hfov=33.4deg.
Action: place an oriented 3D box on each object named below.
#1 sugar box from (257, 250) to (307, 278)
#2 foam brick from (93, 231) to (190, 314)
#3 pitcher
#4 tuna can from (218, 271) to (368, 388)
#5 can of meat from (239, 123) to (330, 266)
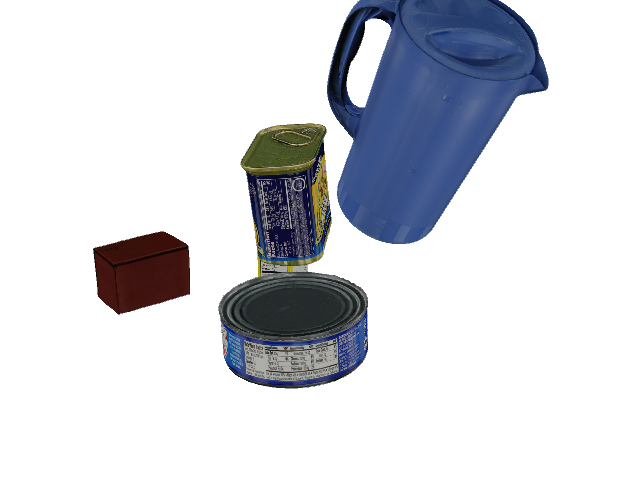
[{"bbox_3d":[-0.042,0.006,1.200,0.048,0.176,0.093,1,16,11],"label":"sugar box"},{"bbox_3d":[-0.170,0.029,1.019,0.078,0.051,0.053,-15,25,-30],"label":"foam brick"},{"bbox_3d":[0.089,-0.115,1.011,0.144,0.149,0.243,-11,-35,-29],"label":"pitcher"},{"bbox_3d":[-0.015,0.050,0.615,0.086,0.034,0.086,-2,23,1],"label":"tuna can"},{"bbox_3d":[-0.024,-0.037,0.845,0.057,0.084,0.102,-3,24,9],"label":"can of meat"}]
